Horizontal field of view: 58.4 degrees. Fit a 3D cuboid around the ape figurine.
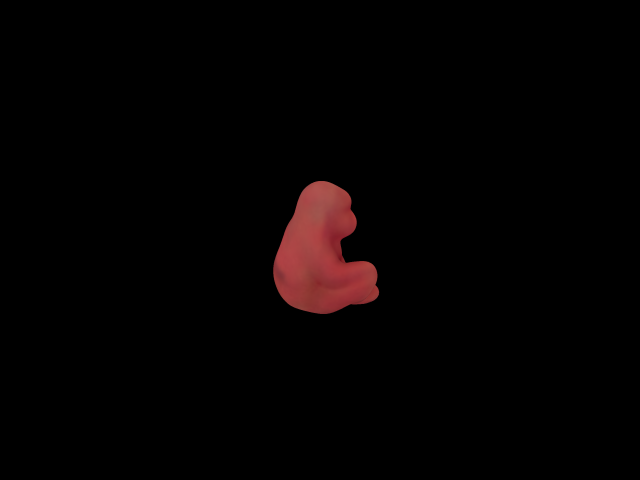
[{"bbox_3d":[0.004,0.001,0.400,0.076,0.092,0.077,-7,39,-9],"label":"ape figurine"}]
